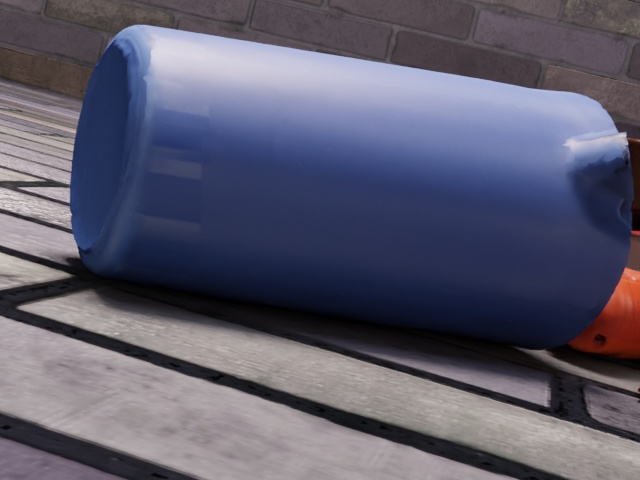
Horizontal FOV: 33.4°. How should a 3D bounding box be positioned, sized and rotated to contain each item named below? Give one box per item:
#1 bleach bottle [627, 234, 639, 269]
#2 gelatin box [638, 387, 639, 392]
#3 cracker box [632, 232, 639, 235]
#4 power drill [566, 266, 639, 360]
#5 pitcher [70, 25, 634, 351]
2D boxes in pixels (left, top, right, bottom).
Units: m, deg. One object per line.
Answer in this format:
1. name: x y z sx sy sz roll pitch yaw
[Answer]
1. bleach bottle: 0.238 0.031 0.830 0.103 0.068 0.250 17 4 25
2. gelatin box: 0.197 0.069 0.510 0.073 0.030 0.089 19 6 24
3. cracker box: 0.315 0.001 0.988 0.213 0.072 0.164 13 -18 -7
4. power drill: 0.144 0.026 0.658 0.188 0.057 0.184 18 4 41
5. pitcher: 0.009 -0.019 0.507 0.242 0.149 0.145 8 23 -26
